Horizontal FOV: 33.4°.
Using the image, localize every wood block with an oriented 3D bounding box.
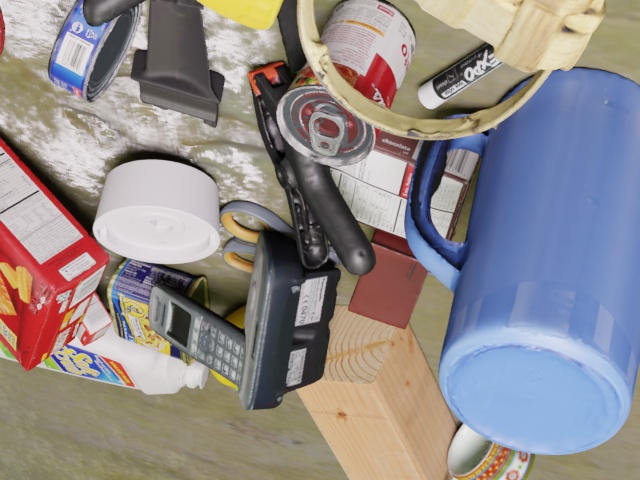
[{"bbox_3d":[0.058,0.164,1.028,0.091,0.090,0.206,1,136,30],"label":"wood block"}]

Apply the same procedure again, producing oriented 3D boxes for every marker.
[{"bbox_3d":[0.113,-0.122,0.720,0.020,0.020,0.121,40,140,-19],"label":"marker"}]

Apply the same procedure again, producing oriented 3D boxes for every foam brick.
[{"bbox_3d":[0.062,0.024,0.880,0.053,0.051,0.078,20,129,3],"label":"foam brick"}]

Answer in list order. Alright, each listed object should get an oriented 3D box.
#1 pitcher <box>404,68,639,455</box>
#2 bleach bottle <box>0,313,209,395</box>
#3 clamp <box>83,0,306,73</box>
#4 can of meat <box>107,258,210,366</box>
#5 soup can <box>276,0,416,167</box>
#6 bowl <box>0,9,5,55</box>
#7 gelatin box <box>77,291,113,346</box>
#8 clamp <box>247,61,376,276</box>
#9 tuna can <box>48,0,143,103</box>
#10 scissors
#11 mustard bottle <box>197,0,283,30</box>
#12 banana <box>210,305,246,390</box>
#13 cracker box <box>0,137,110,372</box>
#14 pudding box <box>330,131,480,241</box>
[{"bbox_3d":[0.140,0.008,0.675,0.149,0.242,0.145,-21,120,36],"label":"pitcher"},{"bbox_3d":[-0.242,0.111,1.153,0.251,0.068,0.102,14,141,11],"label":"bleach bottle"},{"bbox_3d":[-0.033,-0.193,0.672,0.164,0.036,0.210,13,133,-37],"label":"clamp"},{"bbox_3d":[-0.160,0.070,1.063,0.084,0.057,0.102,18,141,13],"label":"can of meat"},{"bbox_3d":[0.020,-0.108,0.719,0.068,0.102,0.068,15,141,12],"label":"soup can"},{"bbox_3d":[-0.341,-0.184,0.867,0.162,0.055,0.162,15,141,13],"label":"bowl"},{"bbox_3d":[-0.247,0.059,1.080,0.089,0.030,0.073,57,157,3],"label":"gelatin box"},{"bbox_3d":[-0.008,-0.048,0.796,0.120,0.039,0.171,14,128,61],"label":"clamp"},{"bbox_3d":[-0.166,-0.147,0.789,0.034,0.086,0.086,28,142,-1],"label":"tuna can"},{"bbox_3d":[-0.006,0.001,0.932,0.202,0.016,0.096,-2,135,30],"label":"scissors"},{"bbox_3d":[-0.100,-0.194,0.595,0.191,0.058,0.096,22,137,-6],"label":"mustard bottle"},{"bbox_3d":[-0.074,0.100,1.072,0.069,0.037,0.198,14,146,-15],"label":"banana"},{"bbox_3d":[-0.304,-0.002,0.990,0.214,0.072,0.164,46,142,8],"label":"cracker box"},{"bbox_3d":[0.058,-0.046,0.824,0.113,0.039,0.090,22,143,9],"label":"pudding box"}]
